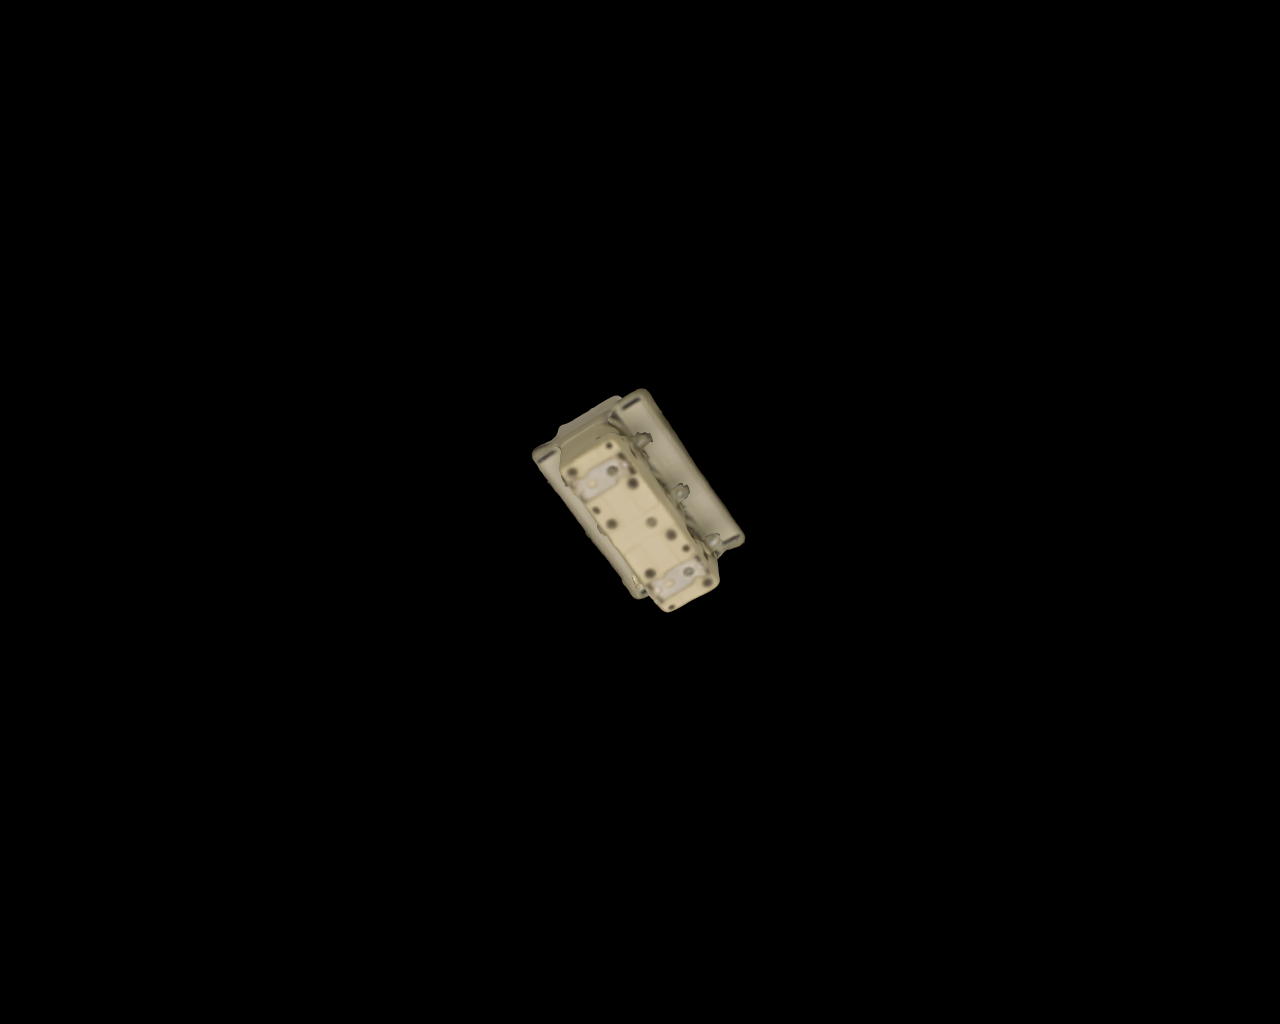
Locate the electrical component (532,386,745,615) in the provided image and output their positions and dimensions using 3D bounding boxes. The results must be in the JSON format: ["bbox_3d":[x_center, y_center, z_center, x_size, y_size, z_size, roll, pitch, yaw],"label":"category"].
[{"bbox_3d":[0.001,-0.003,0.650,0.078,0.121,0.063,-29,24,14],"label":"electrical component"}]
